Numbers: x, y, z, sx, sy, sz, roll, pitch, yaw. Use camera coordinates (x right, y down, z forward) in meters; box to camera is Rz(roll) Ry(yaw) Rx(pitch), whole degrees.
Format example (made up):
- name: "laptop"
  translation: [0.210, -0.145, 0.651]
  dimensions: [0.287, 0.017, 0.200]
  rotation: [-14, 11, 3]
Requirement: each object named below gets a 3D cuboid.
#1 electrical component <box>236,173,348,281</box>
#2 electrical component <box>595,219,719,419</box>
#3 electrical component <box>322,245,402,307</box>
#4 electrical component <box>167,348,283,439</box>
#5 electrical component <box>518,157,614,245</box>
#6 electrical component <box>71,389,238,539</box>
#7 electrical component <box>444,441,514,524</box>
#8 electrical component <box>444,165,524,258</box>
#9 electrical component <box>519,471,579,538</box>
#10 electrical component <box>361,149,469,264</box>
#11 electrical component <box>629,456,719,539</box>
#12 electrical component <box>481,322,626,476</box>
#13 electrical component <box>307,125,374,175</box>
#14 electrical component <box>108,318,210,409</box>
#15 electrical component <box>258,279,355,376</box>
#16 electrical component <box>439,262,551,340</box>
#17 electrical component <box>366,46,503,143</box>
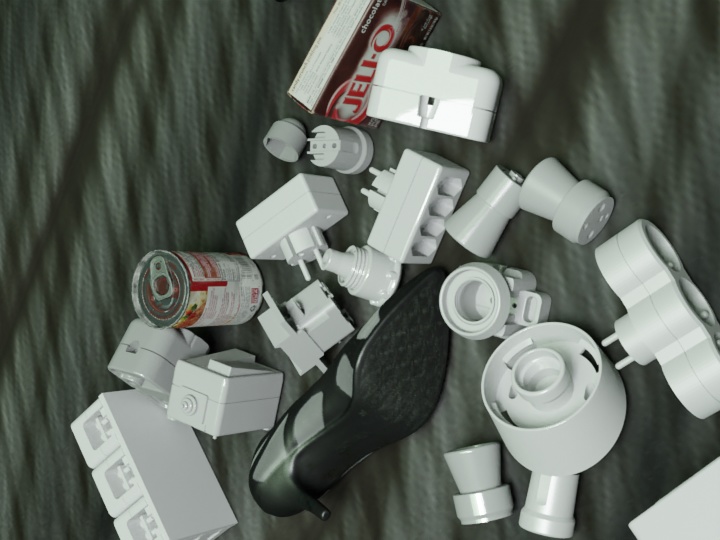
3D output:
- name: "electrical component"
  translation: [-0.052, -0.029, 0.923]
  dimensions: [0.083, 0.047, 0.075]
  rotation: [-34, 71, 30]
- name: "electrical component"
  translation: [0.202, 0.041, 0.744]
  dimensions: [0.074, 0.052, 0.138]
  rotation: [-38, 69, 28]
- name: "electrical component"
  translation: [0.000, 0.000, 0.874]
  dimensions: [0.048, 0.062, 0.048]
  rotation: [-51, 29, 43]
- name: "electrical component"
  translation: [-0.121, 0.106, 0.940]
  dimensions: [0.062, 0.096, 0.061]
  rotation: [16, 98, 34]
- name: "electrical component"
  translation: [0.151, -0.050, 0.785]
  dimensions: [0.055, 0.045, 0.045]
  rotation: [38, 110, 28]
- name: "electrical component"
  translation: [-0.193, 0.189, 0.993]
  dimensions: [0.062, 0.089, 0.150]
  rotation: [-41, 68, 27]
- name: "electrical component"
  translation: [0.092, 0.163, 0.824]
  dimensions: [0.045, 0.045, 0.055]
  rotation: [-17, 80, 33]
- name: "electrical component"
  translation: [0.101, -0.047, 0.823]
  dimensions: [0.044, 0.044, 0.065]
  rotation: [46, 109, 26]
- name: "electrical component"
  translation: [0.141, 0.170, 0.794]
  dimensions: [0.040, 0.040, 0.046]
  rotation: [10, 89, 34]
- name: "electrical component"
  translation: [0.033, -0.058, 0.865]
  dimensions: [0.076, 0.047, 0.083]
  rotation: [31, 107, 31]
- name: "electrical component"
  translation: [0.243, 0.148, 0.681]
  dimensions: [0.108, 0.109, 0.056]
  rotation: [-45, 63, 26]
- name: "electrical component"
  translation: [0.139, 0.090, 0.778]
  dimensions: [0.099, 0.064, 0.099]
  rotation: [-18, 46, 20]
- name: "electrical component"
  translation: [-0.017, -0.102, 0.901]
  dimensions: [0.040, 0.046, 0.040]
  rotation: [0, 89, 35]
- name: "electrical component"
  translation: [-0.174, 0.086, 0.975]
  dimensions: [0.054, 0.095, 0.059]
  rotation: [9, 64, 35]
- name: "electrical component"
  translation: [-0.043, 0.046, 0.902]
  dimensions: [0.064, 0.081, 0.042]
  rotation: [-37, 45, 0]
- name: "electrical component"
  translation: [0.096, 0.023, 0.815]
  dimensions: [0.078, 0.057, 0.058]
  rotation: [15, 98, 34]
- name: "electrical component"
  translation: [0.059, -0.137, 0.829]
  dimensions: [0.095, 0.054, 0.059]
  rotation: [14, 99, 10]
